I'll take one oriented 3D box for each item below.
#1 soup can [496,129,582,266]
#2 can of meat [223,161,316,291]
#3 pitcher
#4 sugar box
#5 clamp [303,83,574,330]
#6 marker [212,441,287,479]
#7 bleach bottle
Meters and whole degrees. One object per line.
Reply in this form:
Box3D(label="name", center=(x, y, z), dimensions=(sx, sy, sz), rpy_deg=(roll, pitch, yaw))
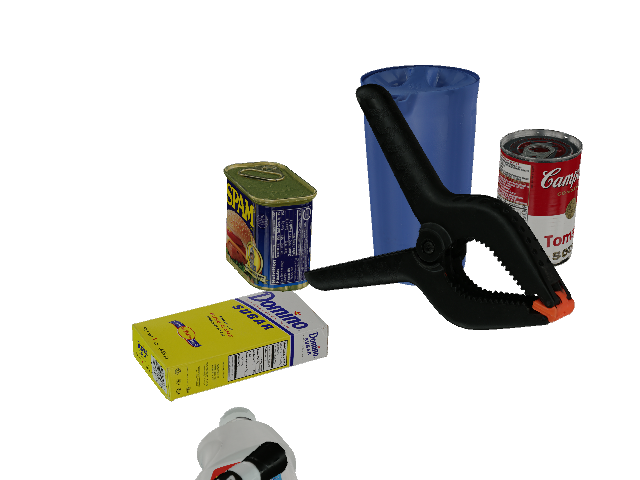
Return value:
Box3D(label="soup can", center=(0.185, -0.036, 0.912), dimensions=(0.068, 0.102, 0.068), rpy_deg=(-1, 26, 0))
Box3D(label="can of meat", center=(-0.045, -0.012, 0.907), dimensions=(0.057, 0.084, 0.102), rpy_deg=(-7, 23, -22))
Box3D(label="pitcher", center=(0.122, -0.080, 1.242), dimensions=(0.149, 0.243, 0.145), rpy_deg=(-5, 22, -7))
Box3D(label="sugar box", center=(-0.090, 0.100, 1.069), dimensions=(0.176, 0.048, 0.093), rpy_deg=(-16, 33, -26))
Box3D(label="clamp", center=(0.082, -0.009, 0.740), dimensions=(0.210, 0.165, 0.036), rpy_deg=(24, 25, 34))
Box3D(label="marker", center=(-0.054, 0.130, 0.528), dimensions=(0.020, 0.020, 0.120), rpy_deg=(0, 15, 33))
Box3D(label="bleach bottle", center=(-0.061, 0.210, 0.769), dimensions=(0.102, 0.068, 0.251), rpy_deg=(-6, 30, -5))
